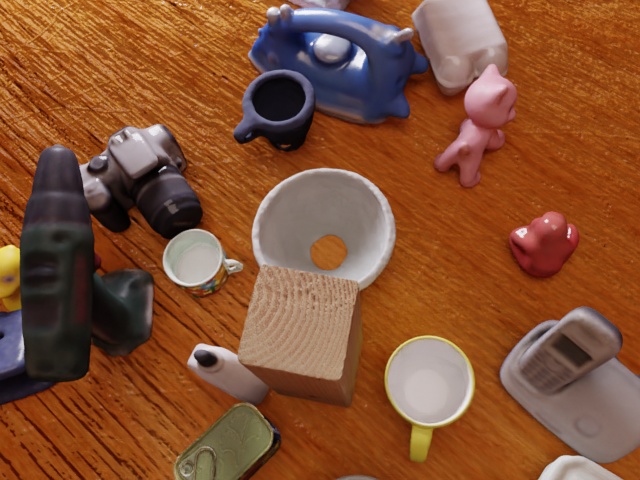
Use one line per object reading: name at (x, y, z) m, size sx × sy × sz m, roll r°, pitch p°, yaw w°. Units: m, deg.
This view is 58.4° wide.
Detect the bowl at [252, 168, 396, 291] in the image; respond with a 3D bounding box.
bowl at (0.006, 0.002, 0.687) m, size 0.167 × 0.075 × 0.167 m, roll -2°, pitch 68°, yaw 4°

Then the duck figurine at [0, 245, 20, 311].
duck figurine at (-0.362, 0.034, 0.698) m, size 0.077 × 0.086 × 0.105 m, roll 18°, pitch 71°, yaw 12°

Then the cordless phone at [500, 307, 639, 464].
cordless phone at (0.264, 0.137, 0.552) m, size 0.147 × 0.185 × 0.094 m, roll 38°, pitch 76°, yaw 18°

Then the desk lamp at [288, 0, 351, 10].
desk lamp at (0.008, -0.416, 0.782) m, size 0.203 × 0.214 × 0.118 m, roll 28°, pitch 73°, yaw 15°

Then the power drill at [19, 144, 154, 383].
power drill at (-0.252, 0.043, 0.619) m, size 0.075 × 0.208 × 0.229 m, roll -6°, pitch 68°, yaw 3°

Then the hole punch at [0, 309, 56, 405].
hole punch at (-0.373, 0.130, 0.657) m, size 0.108 × 0.091 × 0.101 m, roll -19°, pitch 68°, yaw -3°

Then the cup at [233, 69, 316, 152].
cup at (-0.057, -0.149, 0.743) m, size 0.118 × 0.095 × 0.091 m, roll -42°, pitch 71°, yaw -12°

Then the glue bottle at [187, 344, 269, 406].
glue bottle at (-0.101, 0.133, 0.589) m, size 0.078 × 0.173 × 0.037 m, roll 20°, pitch 71°, yaw 13°

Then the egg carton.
egg carton at (0.193, -0.273, 0.787) m, size 0.107 × 0.069 × 0.150 m, roll -15°, pitch 68°, yaw -2°

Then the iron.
iron at (0.010, -0.253, 0.754) m, size 0.258 × 0.141 × 0.119 m, roll 18°, pitch 70°, yaw 12°

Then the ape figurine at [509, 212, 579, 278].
ape figurine at (0.261, -0.002, 0.659) m, size 0.077 × 0.092 × 0.076 m, roll 15°, pitch 70°, yaw 11°

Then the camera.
camera at (-0.222, -0.063, 0.718) m, size 0.143 × 0.101 × 0.136 m, roll -35°, pitch 69°, yaw -10°

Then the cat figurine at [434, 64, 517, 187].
cat figurine at (0.199, -0.147, 0.709) m, size 0.067 × 0.118 × 0.128 m, roll 29°, pitch 73°, yaw 15°
